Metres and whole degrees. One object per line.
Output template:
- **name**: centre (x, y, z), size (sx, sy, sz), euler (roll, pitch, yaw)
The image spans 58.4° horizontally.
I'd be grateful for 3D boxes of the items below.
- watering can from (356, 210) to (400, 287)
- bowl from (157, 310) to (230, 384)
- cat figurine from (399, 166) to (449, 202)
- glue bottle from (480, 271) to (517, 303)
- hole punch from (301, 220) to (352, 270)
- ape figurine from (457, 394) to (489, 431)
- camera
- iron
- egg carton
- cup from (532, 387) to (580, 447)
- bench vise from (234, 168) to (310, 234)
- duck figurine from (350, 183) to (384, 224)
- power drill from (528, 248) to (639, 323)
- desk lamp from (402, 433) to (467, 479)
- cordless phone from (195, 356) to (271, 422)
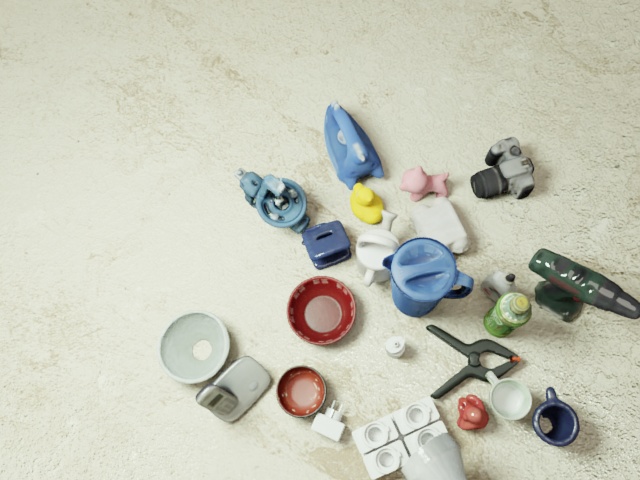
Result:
- **watering can**: centre (0.131, 0.017, 1.295), size (0.101, 0.194, 0.173), euler (-4, 71, 4)
- **bowl**: centre (-0.282, 0.249, 1.316), size (0.167, 0.075, 0.167), euler (-1, 72, 4)
- **cat figurine**: centre (0.250, -0.142, 1.378), size (0.127, 0.118, 0.067), euler (-8, 71, 2)
- **glue bottle**: centre (0.402, 0.099, 1.257), size (0.078, 0.173, 0.037), euler (41, 80, 16)
- **hole punch**: centre (0.013, 0.005, 1.363), size (0.108, 0.091, 0.101), euler (-21, 71, -2)
- **ape figurine**: centre (0.324, 0.371, 1.217), size (0.076, 0.092, 0.078), euler (40, 79, 16)
- **camera**: centre (0.432, -0.166, 1.380), size (0.137, 0.101, 0.143), euler (-18, 71, -1)
- **iron**: centre (0.065, -0.263, 1.421), size (0.118, 0.141, 0.258), euler (-23, 71, -3)
- **egg carton**: centre (0.285, -0.026, 1.363), size (0.107, 0.069, 0.150), euler (-23, 71, -3)
- **cup**: centre (0.481, 0.372, 1.202), size (0.091, 0.095, 0.118), euler (-4, 71, 4)
- **bench vise**: centre (-0.126, -0.105, 1.343), size (0.207, 0.220, 0.121), euler (18, 74, 10)
- **duck figurine**: centre (0.114, -0.093, 1.390), size (0.077, 0.086, 0.104), euler (-33, 72, -6)
- **power drill**: centre (0.546, 0.110, 1.223), size (0.229, 0.208, 0.076), euler (34, 78, 14)
- **desk lamp**: centre (0.257, 0.486, 1.120), size (0.118, 0.214, 0.203), euler (-36, 72, -7)
- **cordless phone**: centre (-0.190, 0.314, 1.229), size (0.094, 0.185, 0.148), euler (40, 79, 16)
